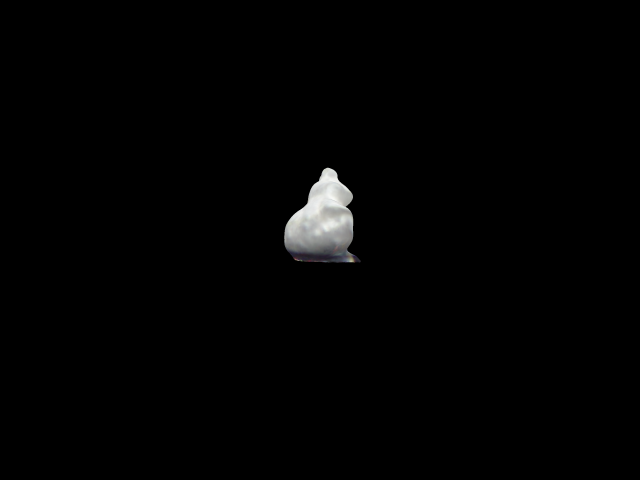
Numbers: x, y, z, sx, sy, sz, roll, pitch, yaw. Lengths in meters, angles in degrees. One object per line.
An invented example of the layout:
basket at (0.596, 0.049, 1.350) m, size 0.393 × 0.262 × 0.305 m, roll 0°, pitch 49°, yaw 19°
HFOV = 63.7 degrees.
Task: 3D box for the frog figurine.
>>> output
frog figurine at (0.003, -0.043, 0.850) m, size 0.123 × 0.160 × 0.137 m, roll 1°, pitch -2°, yaw -23°
